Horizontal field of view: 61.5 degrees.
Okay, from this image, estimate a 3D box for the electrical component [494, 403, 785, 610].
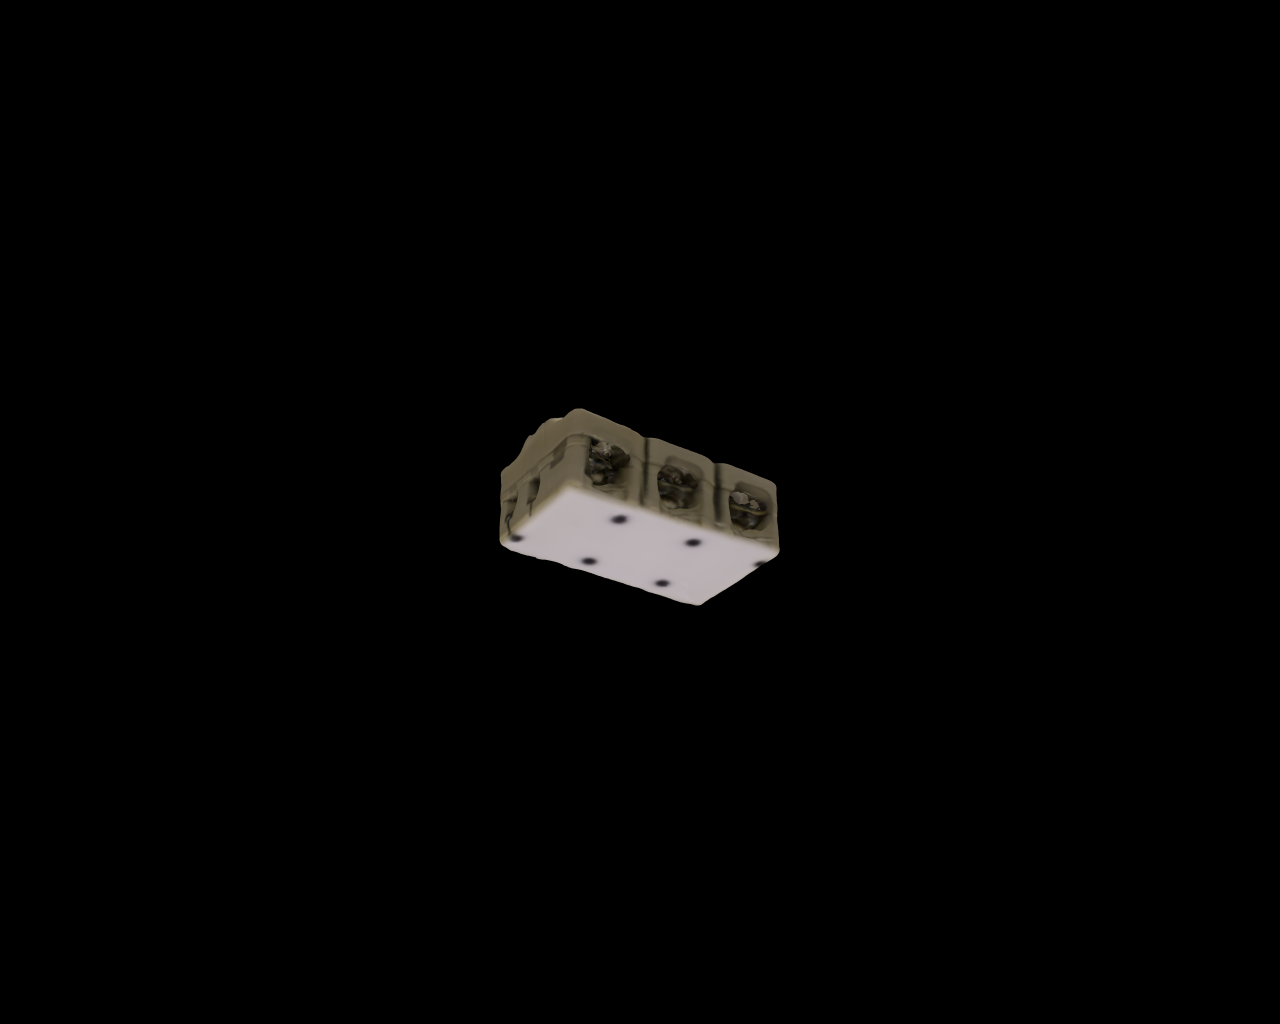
[{"bbox_3d":[0.001,-0.003,0.650,0.150,0.062,0.089,19,-36,-29],"label":"electrical component"}]
